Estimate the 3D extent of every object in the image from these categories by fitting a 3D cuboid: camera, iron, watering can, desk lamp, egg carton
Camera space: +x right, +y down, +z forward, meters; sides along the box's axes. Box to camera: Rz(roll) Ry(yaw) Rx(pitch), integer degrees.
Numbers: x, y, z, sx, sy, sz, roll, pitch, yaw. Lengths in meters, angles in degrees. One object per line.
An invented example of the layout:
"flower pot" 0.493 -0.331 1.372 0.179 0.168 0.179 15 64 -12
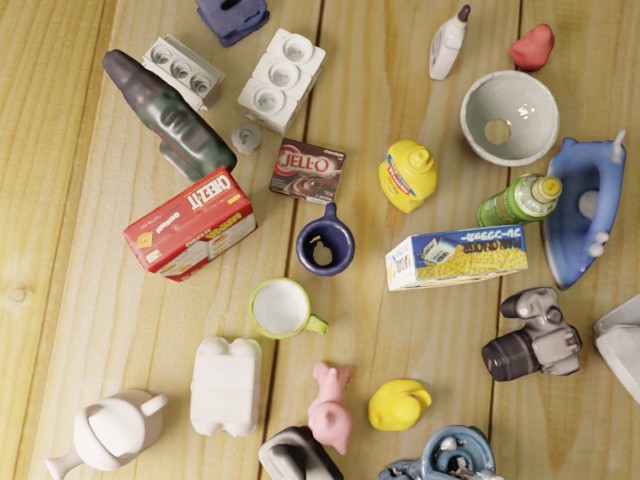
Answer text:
"camera" 0.327 0.159 0.908 0.137 0.101 0.143 -20 83 -5
"iron" 0.439 -0.049 0.923 0.118 0.141 0.258 11 81 -1
"watering can" -0.299 0.279 0.812 0.101 0.194 0.173 34 82 3
"desk lamp" 0.500 0.154 0.860 0.203 0.213 0.118 -32 84 -7
"egg carton" -0.145 0.227 0.890 0.107 0.069 0.150 2 81 -2

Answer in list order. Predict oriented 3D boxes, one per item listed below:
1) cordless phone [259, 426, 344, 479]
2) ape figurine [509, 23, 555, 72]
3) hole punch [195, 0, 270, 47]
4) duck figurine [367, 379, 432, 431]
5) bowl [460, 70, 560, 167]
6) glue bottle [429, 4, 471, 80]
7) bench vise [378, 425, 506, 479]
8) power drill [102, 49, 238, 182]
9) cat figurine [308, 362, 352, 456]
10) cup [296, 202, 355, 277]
"cordless phone" -0.023 0.348 0.820 0.094 0.185 0.147 -41 85 -7
"ape figurine" 0.373 -0.340 0.988 0.078 0.092 0.076 -2 82 -3
"hole punch" -0.150 -0.403 0.972 0.109 0.091 0.101 -36 85 -7
"duck figurine" 0.126 0.261 0.890 0.104 0.086 0.077 -24 83 -6
"bowl" 0.312 -0.197 0.973 0.167 0.074 0.167 0 82 -3
"glue bottle" 0.216 -0.332 0.938 0.037 0.173 0.078 7 81 -1
"bench vise" 0.177 0.356 0.811 0.121 0.219 0.207 44 82 4
"power drill" -0.218 -0.167 0.874 0.229 0.208 0.076 42 82 4
"cat figurine" 0.018 0.254 0.870 0.067 0.117 0.128 5 81 -2
"cup" 0.008 0.003 0.918 0.091 0.095 0.118 7 81 -1
